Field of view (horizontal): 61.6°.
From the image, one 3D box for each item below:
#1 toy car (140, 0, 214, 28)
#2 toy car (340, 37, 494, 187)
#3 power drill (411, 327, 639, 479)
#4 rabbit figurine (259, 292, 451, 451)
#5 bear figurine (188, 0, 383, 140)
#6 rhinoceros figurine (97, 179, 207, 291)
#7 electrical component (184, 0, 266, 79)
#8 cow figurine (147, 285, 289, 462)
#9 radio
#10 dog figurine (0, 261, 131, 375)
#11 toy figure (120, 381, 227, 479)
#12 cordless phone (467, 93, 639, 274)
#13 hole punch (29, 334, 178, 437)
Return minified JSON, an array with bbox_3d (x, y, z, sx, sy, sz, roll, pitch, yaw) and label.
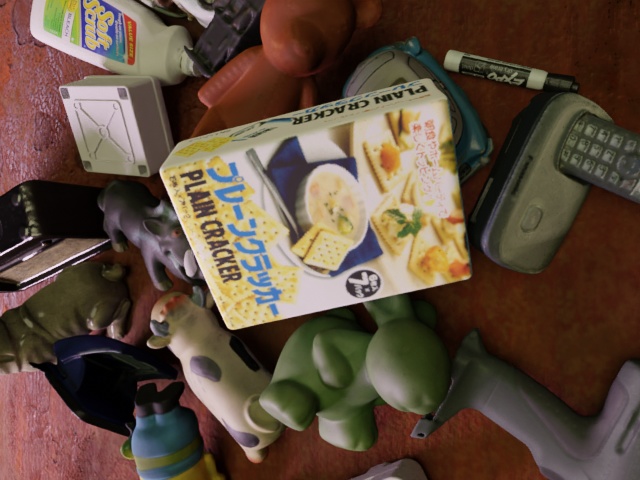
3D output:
[{"bbox_3d":[-0.146,-0.274,0.610,0.202,0.073,0.056,29,98,22],"label":"toy car"},{"bbox_3d":[0.077,-0.113,0.493,0.109,0.103,0.162,-42,72,20],"label":"toy car"},{"bbox_3d":[0.185,0.187,0.455,0.208,0.086,0.232,28,100,26],"label":"power drill"},{"bbox_3d":[0.055,0.110,0.483,0.170,0.121,0.159,-19,37,51],"label":"rabbit figurine"},{"bbox_3d":[-0.033,-0.136,0.472,0.120,0.132,0.195,25,129,-19],"label":"bear figurine"},{"bbox_3d":[-0.166,-0.008,0.594,0.191,0.073,0.112,30,135,27],"label":"rhinoceros figurine"},{"bbox_3d":[-0.054,-0.211,0.543,0.134,0.115,0.058,-47,69,20],"label":"electrical component"},{"bbox_3d":[-0.107,0.129,0.558,0.085,0.127,0.195,-38,69,-24],"label":"cow figurine"},{"bbox_3d":[-0.375,0.003,0.683,0.230,0.131,0.073,-24,78,23],"label":"radio"},{"bbox_3d":[-0.338,0.093,0.634,0.121,0.190,0.172,33,102,21],"label":"dog figurine"},{"bbox_3d":[-0.166,0.251,0.596,0.082,0.089,0.180,-2,107,31],"label":"toy figure"},{"bbox_3d":[0.229,-0.025,0.442,0.184,0.089,0.146,23,100,5],"label":"cordless phone"},{"bbox_3d":[-0.246,0.156,0.630,0.116,0.142,0.092,24,76,34],"label":"hole punch"}]
